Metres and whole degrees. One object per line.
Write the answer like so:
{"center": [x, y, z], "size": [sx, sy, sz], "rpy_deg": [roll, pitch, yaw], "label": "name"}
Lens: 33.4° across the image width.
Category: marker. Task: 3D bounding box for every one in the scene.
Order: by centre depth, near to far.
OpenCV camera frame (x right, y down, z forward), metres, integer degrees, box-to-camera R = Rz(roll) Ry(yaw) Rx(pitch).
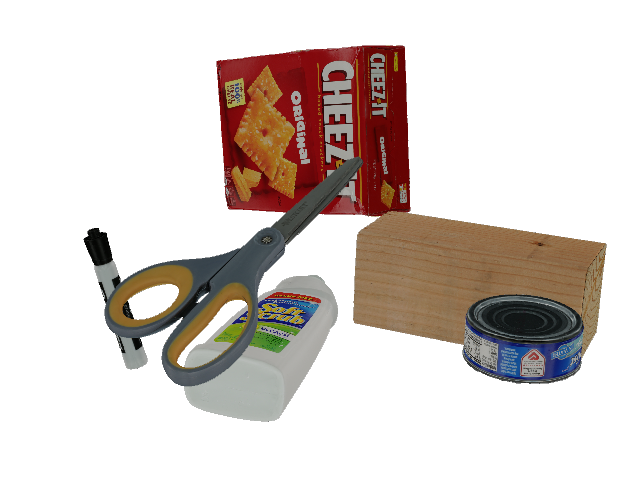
{"center": [-0.166, 0.047, 0.864], "size": [0.020, 0.121, 0.020], "rpy_deg": [-13, 18, 4], "label": "marker"}

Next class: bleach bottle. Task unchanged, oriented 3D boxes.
{"center": [-0.047, 0.092, 1.081], "size": [0.103, 0.068, 0.250], "rpy_deg": [10, 22, 12], "label": "bleach bottle"}

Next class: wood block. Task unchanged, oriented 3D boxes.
{"center": [0.142, 0.039, 0.965], "size": [0.206, 0.090, 0.090], "rpy_deg": [9, 19, 23], "label": "wood block"}

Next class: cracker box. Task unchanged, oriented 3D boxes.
{"center": [-0.012, -0.110, 1.091], "size": [0.071, 0.164, 0.214], "rpy_deg": [-10, 10, -44], "label": "cracker box"}

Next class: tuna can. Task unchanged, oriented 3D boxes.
{"center": [0.147, 0.070, 0.775], "size": [0.086, 0.034, 0.086], "rpy_deg": [0, 20, 0], "label": "tuna can"}

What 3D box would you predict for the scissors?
{"center": [-0.052, 0.004, 0.627], "size": [0.096, 0.016, 0.201], "rpy_deg": [12, 45, 17], "label": "scissors"}
